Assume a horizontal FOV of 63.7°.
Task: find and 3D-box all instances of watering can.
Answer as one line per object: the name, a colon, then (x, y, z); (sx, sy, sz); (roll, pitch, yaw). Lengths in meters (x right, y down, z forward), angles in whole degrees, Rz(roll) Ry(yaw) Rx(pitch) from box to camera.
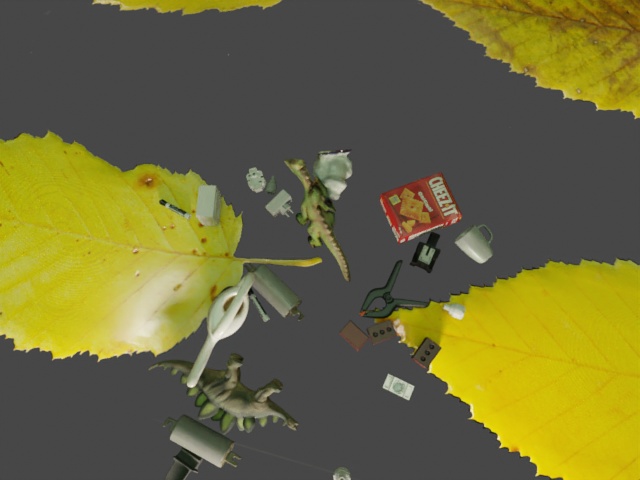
watering can: (-0.289, 0.246, 1.490); (0.104, 0.223, 0.351); (31, 77, -8)

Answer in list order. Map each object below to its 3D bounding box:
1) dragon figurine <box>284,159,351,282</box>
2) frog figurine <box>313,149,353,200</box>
dragon figurine: (0.005, -0.079, 1.568); (0.123, 0.239, 0.415); (-28, 72, -10)
frog figurine: (0.045, -0.210, 1.675); (0.138, 0.122, 0.159); (-8, 95, -37)
